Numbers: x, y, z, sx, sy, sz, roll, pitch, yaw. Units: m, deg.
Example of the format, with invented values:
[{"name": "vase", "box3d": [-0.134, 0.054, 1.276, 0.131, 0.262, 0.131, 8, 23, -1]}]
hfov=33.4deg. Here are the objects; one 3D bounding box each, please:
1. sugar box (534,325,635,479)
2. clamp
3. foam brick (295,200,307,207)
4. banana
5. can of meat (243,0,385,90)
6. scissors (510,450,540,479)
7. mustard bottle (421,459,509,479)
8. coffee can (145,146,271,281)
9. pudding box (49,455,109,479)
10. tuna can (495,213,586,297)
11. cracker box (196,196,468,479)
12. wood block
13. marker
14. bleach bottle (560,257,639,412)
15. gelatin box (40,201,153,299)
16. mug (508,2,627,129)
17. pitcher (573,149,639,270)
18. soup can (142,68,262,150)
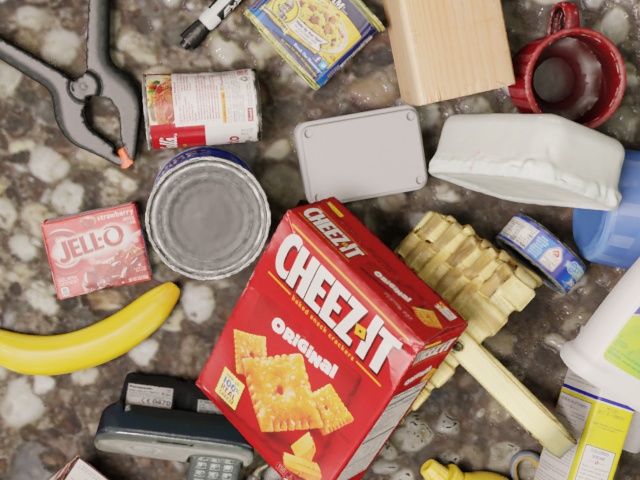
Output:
[{"name": "sugar box", "box3d": [0.258, 0.173, 1.018, 0.048, 0.093, 0.176, 21, 89, -8]}, {"name": "clamp", "box3d": [-0.204, -0.148, 0.956, 0.120, 0.039, 0.171, -35, 104, 9]}, {"name": "foam brick", "box3d": [-0.006, 0.001, 0.982, 0.053, 0.078, 0.051, 33, 92, -10]}, {"name": "banana", "box3d": [-0.224, 0.088, 0.991, 0.197, 0.037, 0.069, -9, 101, -5]}, {"name": "can of meat", "box3d": [-0.007, -0.198, 0.962, 0.084, 0.057, 0.102, -44, 100, 3]}, {"name": "scissors", "box3d": [0.276, 0.276, 1.086, 0.201, 0.016, 0.096, 44, 92, -11]}, {"name": "mustard bottle", "box3d": [0.169, 0.287, 1.054, 0.096, 0.058, 0.191, -43, 101, 7]}, {"name": "coffee can", "box3d": [-0.099, -0.027, 0.935, 0.102, 0.140, 0.103, -1, 98, -6]}, {"name": "pudding box", "box3d": [-0.212, 0.264, 0.999, 0.113, 0.039, 0.090, 40, 125, -12]}, {"name": "tuna can", "box3d": [0.208, 0.013, 1.003, 0.086, 0.086, 0.034, 41, 90, -11]}, {"name": "cracker box", "box3d": [0.001, 0.098, 0.902, 0.164, 0.071, 0.214, 44, 126, 22]}, {"name": "wood block", "box3d": [0.104, -0.231, 0.952, 0.091, 0.090, 0.206, -12, 100, -4]}, {"name": "marker", "box3d": [-0.082, -0.219, 0.969, 0.121, 0.020, 0.020, -45, 101, 2]}, {"name": "bleach bottle", "box3d": [0.318, 0.025, 0.916, 0.102, 0.068, 0.251, 31, 100, -4]}, {"name": "gelatin box", "box3d": [-0.206, 0.009, 0.984, 0.089, 0.030, 0.073, -12, 100, -5]}, {"name": "mug", "box3d": [0.221, -0.159, 0.980, 0.093, 0.081, 0.117, -4, 99, -6]}, {"name": "pitcher", "box3d": [0.370, -0.025, 1.003, 0.242, 0.149, 0.145, 9, 113, -5]}, {"name": "soup can", "box3d": [-0.106, -0.118, 0.957, 0.102, 0.068, 0.068, -5, 99, -6]}]
